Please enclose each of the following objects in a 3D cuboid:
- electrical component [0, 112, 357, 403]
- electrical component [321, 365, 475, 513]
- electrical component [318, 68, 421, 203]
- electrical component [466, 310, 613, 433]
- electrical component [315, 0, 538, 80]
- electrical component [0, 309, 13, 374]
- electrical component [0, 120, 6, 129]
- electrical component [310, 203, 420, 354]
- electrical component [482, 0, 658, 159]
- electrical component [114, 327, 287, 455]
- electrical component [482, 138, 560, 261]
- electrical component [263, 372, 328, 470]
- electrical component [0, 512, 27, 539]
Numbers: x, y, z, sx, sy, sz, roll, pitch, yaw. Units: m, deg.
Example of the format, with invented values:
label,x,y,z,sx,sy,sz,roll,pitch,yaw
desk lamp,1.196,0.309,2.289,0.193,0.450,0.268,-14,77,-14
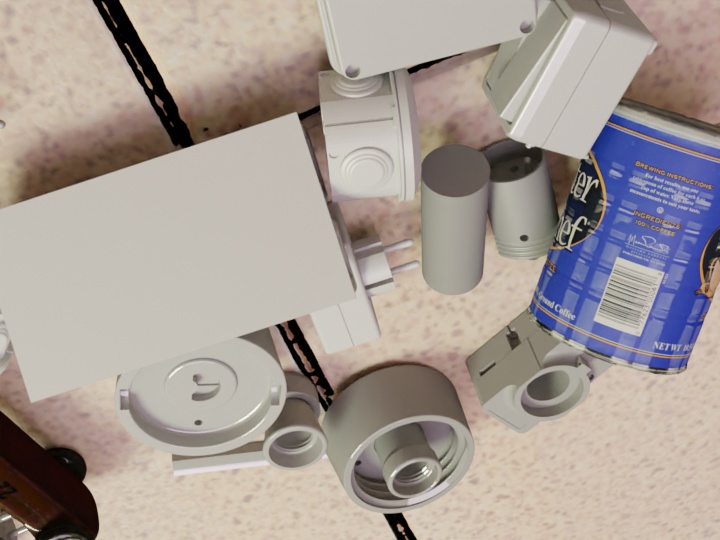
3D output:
label,x,y,z,sx,sy,sz,roll,pitch,yaw
electrical component,-0.105,-0.007,0.610,0.186,0.060,0.105,-18,90,2
electrical component,0.031,0.129,0.778,0.108,0.060,0.108,-10,129,-13
electrical component,0.005,-0.077,0.602,0.051,0.080,0.080,-6,130,-1
electrical component,0.128,0.068,0.761,0.050,0.055,0.089,34,115,-32
electrical component,0.031,-0.153,0.559,0.113,0.057,0.078,-15,130,-1
electrical component,-0.240,0.026,0.630,0.080,0.080,0.051,15,118,-23
electrical component,-0.227,-0.082,0.565,0.076,0.047,0.083,21,121,-26
electrical component,0.000,0.000,0.682,0.076,0.047,0.083,-18,130,2
electrical component,0.109,-0.111,0.607,0.061,0.061,0.096,13,125,-21
electrical component,-0.105,0.062,0.700,0.108,0.060,0.108,-6,129,-8
electrical component,0.102,-0.038,0.677,0.043,0.043,0.081,-19,130,3
electrical component,-0.048,0.105,0.751,0.045,0.055,0.045,-6,129,-8
electrical component,-0.277,0.195,0.781,0.079,0.043,0.077,-24,129,7
